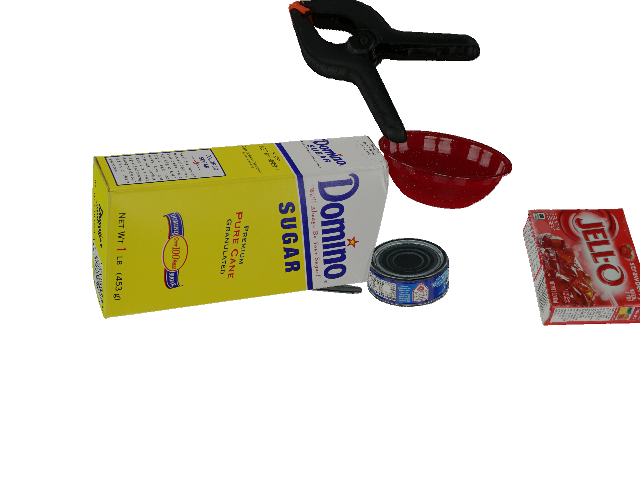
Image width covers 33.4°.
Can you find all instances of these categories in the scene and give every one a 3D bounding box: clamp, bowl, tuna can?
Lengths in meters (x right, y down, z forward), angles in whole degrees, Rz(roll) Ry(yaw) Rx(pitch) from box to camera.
[{"bbox_3d":[0.050,-0.168,0.932,0.120,0.172,0.039,-39,-23,-20],"label":"clamp"},{"bbox_3d":[0.144,-0.081,1.277,0.162,0.055,0.162,8,24,-4],"label":"bowl"},{"bbox_3d":[0.091,0.032,1.112,0.086,0.034,0.086,-2,30,1],"label":"tuna can"}]

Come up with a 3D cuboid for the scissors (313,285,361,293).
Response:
[{"bbox_3d":[-0.073,0.038,0.931,0.202,0.016,0.096,11,21,16],"label":"scissors"}]

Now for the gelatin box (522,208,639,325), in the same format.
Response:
[{"bbox_3d":[0.192,0.018,0.777,0.073,0.089,0.030,-1,-37,-4],"label":"gelatin box"}]

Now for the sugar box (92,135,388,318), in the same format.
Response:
[{"bbox_3d":[-0.049,-0.010,0.651,0.176,0.093,0.048,-6,38,-20],"label":"sugar box"}]
